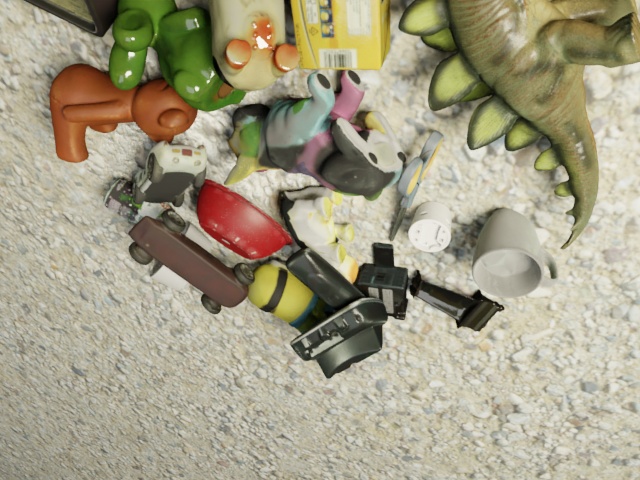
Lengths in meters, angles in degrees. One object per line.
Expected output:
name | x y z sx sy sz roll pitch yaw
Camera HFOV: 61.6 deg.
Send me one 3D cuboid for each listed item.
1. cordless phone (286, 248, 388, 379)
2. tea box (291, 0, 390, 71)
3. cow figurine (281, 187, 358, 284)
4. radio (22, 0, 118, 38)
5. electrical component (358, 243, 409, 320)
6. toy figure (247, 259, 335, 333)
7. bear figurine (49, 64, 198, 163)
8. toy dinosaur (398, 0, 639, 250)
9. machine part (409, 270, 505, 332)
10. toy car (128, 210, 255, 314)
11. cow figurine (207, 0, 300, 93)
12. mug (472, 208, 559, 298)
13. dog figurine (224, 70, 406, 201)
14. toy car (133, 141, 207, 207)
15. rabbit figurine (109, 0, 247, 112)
cordless phone | -0.004 0.103 0.787 0.146 0.089 0.184 -35 113 26
tea box | 0.021 -0.269 0.556 0.098 0.068 0.169 7 129 14
cow figurine | -0.002 0.000 0.793 0.098 0.068 0.167 0 125 28
radio | -0.339 -0.337 0.600 0.230 0.073 0.131 25 162 -2
electrical component | 0.099 0.064 0.825 0.075 0.048 0.119 8 132 14
toy figure | -0.038 0.103 0.881 0.180 0.089 0.082 42 123 -13
bear figurine | -0.249 -0.165 0.719 0.196 0.120 0.131 14 136 3
toy dinosaur | 0.206 -0.189 0.537 0.199 0.105 0.471 -21 110 42
machine part | 0.200 0.093 0.817 0.139 0.039 0.084 27 138 -5
toy car | -0.190 0.032 0.806 0.089 0.053 0.202 -42 116 17
cow figurine | -0.079 -0.247 0.545 0.085 0.194 0.127 -6 178 -23
mug | 0.249 0.012 0.682 0.110 0.107 0.080 17 133 2
dog figurine | -0.025 -0.108 0.680 0.219 0.108 0.191 -28 95 41
toy car | -0.218 -0.090 0.767 0.073 0.056 0.202 2 168 -29
rabbit figurine | -0.175 -0.228 0.629 0.170 0.159 0.121 41 142 5
